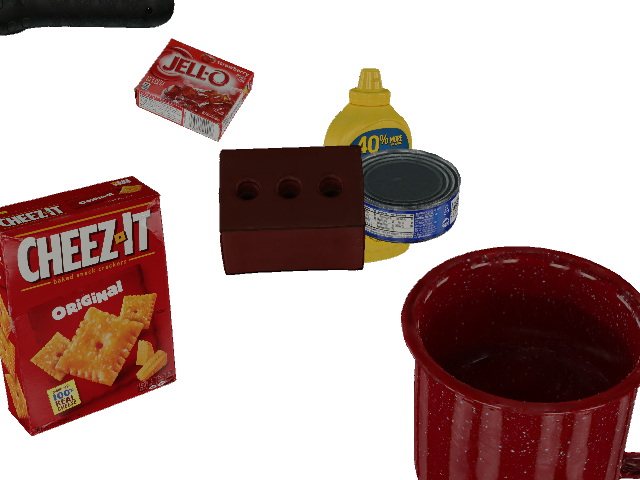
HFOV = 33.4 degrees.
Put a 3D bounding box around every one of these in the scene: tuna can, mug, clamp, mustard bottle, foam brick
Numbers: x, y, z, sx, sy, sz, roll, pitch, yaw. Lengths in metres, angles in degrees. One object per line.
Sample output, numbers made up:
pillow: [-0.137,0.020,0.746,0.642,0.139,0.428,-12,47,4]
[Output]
tuna can: [0.062,-0.034,0.804,0.086,0.034,0.086,-1,34,0]
mug: [0.089,0.063,0.408,0.117,0.081,0.093,6,37,12]
clamp: [-0.175,-0.139,0.603,0.171,0.039,0.120,-6,23,-14]
mustard bottle: [0.048,-0.076,1.073,0.096,0.192,0.058,-9,19,-30]
foam brick: [-0.015,-0.016,0.578,0.078,0.053,0.051,-3,-28,1]

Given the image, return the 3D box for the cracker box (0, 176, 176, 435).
cracker box: [-0.231,0.062,1.040,0.163,0.214,0.072,-17,28,-32]

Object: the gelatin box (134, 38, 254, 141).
gelatin box: [-0.118,-0.142,0.997,0.089,0.073,0.030,24,-33,6]
